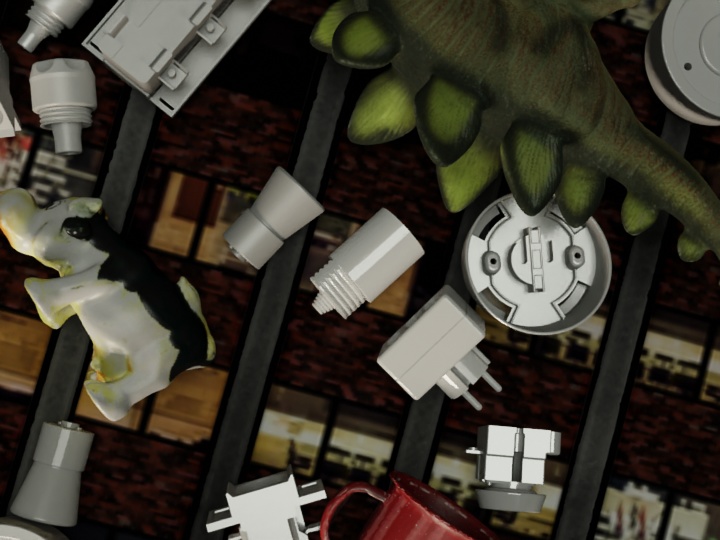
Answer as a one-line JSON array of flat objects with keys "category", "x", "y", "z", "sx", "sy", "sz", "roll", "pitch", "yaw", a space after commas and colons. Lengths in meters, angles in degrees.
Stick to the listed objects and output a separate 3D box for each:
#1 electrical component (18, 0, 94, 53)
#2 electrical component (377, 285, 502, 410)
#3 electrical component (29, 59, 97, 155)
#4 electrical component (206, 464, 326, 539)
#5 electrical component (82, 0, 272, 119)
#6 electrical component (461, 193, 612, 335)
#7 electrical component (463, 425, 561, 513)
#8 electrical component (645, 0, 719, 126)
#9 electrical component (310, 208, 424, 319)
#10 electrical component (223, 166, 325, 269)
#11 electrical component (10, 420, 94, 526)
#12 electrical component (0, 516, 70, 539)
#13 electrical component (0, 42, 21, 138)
[{"category": "electrical component", "x": -0.211, "y": -0.176, "z": 0.736, "sx": 0.035, "sy": 0.035, "sz": 0.061, "roll": 37, "pitch": 87, "yaw": -2}, {"category": "electrical component", "x": 0.062, "y": 0.062, "z": 0.732, "sx": 0.076, "sy": 0.047, "sz": 0.066, "roll": 45, "pitch": 100, "yaw": -1}, {"category": "electrical component", "x": -0.200, "y": -0.110, "z": 0.729, "sx": 0.043, "sy": 0.043, "sz": 0.062, "roll": -5, "pitch": 89, "yaw": -5}, {"category": "electrical component", "x": -0.060, "y": 0.171, "z": 0.727, "sx": 0.081, "sy": 0.042, "sz": 0.063, "roll": -15, "pitch": 90, "yaw": -5}, {"category": "electrical component", "x": -0.120, "y": -0.177, "z": 0.728, "sx": 0.079, "sy": 0.063, "sz": 0.121, "roll": 39, "pitch": 85, "yaw": -2}, {"category": "electrical component", "x": 0.118, "y": -0.005, "z": 0.738, "sx": 0.099, "sy": 0.064, "sz": 0.099, "roll": 0, "pitch": 87, "yaw": -4}, {"category": "electrical component", "x": 0.104, "y": 0.137, "z": 0.740, "sx": 0.066, "sy": 0.048, "sz": 0.055, "roll": 5, "pitch": 79, "yaw": -4}, {"category": "electrical component", "x": 0.254, "y": -0.153, "z": 0.758, "sx": 0.108, "sy": 0.060, "sz": 0.108, "roll": 0, "pitch": 87, "yaw": -5}, {"category": "electrical component", "x": 0.000, "y": 0.000, "z": 0.739, "sx": 0.081, "sy": 0.043, "sz": 0.043, "roll": -42, "pitch": 91, "yaw": -5}, {"category": "electrical component", "x": -0.062, "y": -0.033, "z": 0.738, "sx": 0.044, "sy": 0.044, "sz": 0.065, "roll": 44, "pitch": 90, "yaw": -1}, {"category": "electrical component", "x": -0.203, "y": 0.134, "z": 0.718, "sx": 0.044, "sy": 0.044, "sz": 0.065, "roll": 15, "pitch": 81, "yaw": -4}, {"category": "electrical component", "x": -0.230, "y": 0.213, "z": 0.701, "sx": 0.108, "sy": 0.060, "sz": 0.108, "roll": 0, "pitch": 89, "yaw": -4}, {"category": "electrical component", "x": -0.256, "y": -0.125, "z": 0.713, "sx": 0.042, "sy": 0.081, "sz": 0.063, "roll": -6, "pitch": 65, "yaw": -5}]
